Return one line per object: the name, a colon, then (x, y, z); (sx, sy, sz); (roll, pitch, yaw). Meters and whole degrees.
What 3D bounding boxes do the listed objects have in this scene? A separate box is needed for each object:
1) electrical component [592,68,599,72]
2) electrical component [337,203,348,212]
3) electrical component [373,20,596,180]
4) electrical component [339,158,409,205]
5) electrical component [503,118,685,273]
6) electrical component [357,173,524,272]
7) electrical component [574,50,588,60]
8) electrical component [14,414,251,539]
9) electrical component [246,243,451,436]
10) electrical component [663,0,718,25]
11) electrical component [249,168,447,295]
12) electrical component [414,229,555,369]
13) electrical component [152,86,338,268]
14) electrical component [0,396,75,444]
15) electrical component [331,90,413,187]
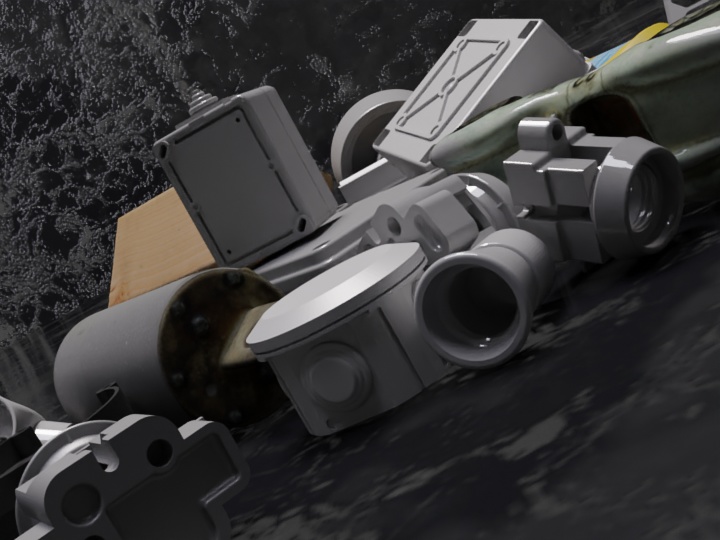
electrical component: (0.127, -0.071, 0.560); (0.096, 0.061, 0.061); (-26, 8, 21)
electrical component: (-0.015, -0.021, 0.802); (0.040, 0.046, 0.040); (-29, 8, 4)
electrical component: (0.073, -0.094, 0.649); (0.108, 0.056, 0.109); (-52, 21, 0)
electrical component: (0.053, -0.062, 0.762); (0.121, 0.063, 0.078); (-29, 8, 4)
electrical component: (0.095, -0.029, 0.431); (0.048, 0.066, 0.055); (-35, 29, -34)
electrical component: (0.040, -0.010, 0.484); (0.057, 0.058, 0.078); (-27, -20, -32)
electrical component: (0.172, -0.152, 0.899); (0.058, 0.078, 0.057); (-25, -10, 31)
electrical component: (-0.083, 0.080, 0.366); (0.078, 0.058, 0.057); (-33, 11, -29)
electrical component: (-0.001, 0.026, 0.438); (0.080, 0.051, 0.080); (-29, 8, 4)
electrical component: (0.196, -0.106, 0.537); (0.047, 0.083, 0.076); (-23, -28, 38)
electrical component: (0.000, 0.000, 0.581); (0.109, 0.056, 0.109); (-34, 10, -35)
electrical component: (0.052, 0.007, 0.415); (0.044, 0.044, 0.065); (-25, 4, 27)
electrical component: (-0.063, -0.057, 0.590); (0.062, 0.096, 0.061); (-26, 8, 19)
electrical component: (-0.177, 0.099, 0.581); (0.079, 0.043, 0.077); (5, -24, 4)
electrical component: (0.032, -0.089, 0.866); (0.108, 0.108, 0.060); (-29, 14, 3)
